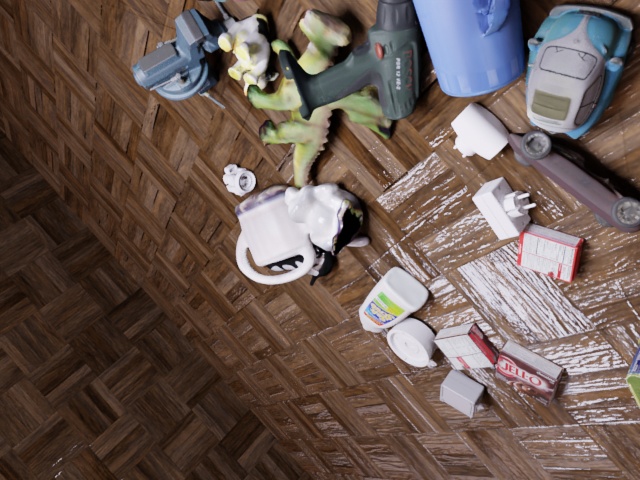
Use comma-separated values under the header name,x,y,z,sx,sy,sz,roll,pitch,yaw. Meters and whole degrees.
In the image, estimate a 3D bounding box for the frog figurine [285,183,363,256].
name,x,y,z,sx,sy,sz,roll,pitch,yaw
frog figurine,0.003,-0.054,1.066,0.161,0.124,0.134,25,128,36

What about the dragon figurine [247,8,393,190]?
name,x,y,z,sx,sy,sz,roll,pitch,yaw
dragon figurine,0.014,-0.220,0.913,0.244,0.124,0.401,16,145,28

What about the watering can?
name,x,y,z,sx,sy,sz,roll,pitch,yaw
watering can,-0.067,-0.025,1.185,0.344,0.105,0.224,-22,90,28
